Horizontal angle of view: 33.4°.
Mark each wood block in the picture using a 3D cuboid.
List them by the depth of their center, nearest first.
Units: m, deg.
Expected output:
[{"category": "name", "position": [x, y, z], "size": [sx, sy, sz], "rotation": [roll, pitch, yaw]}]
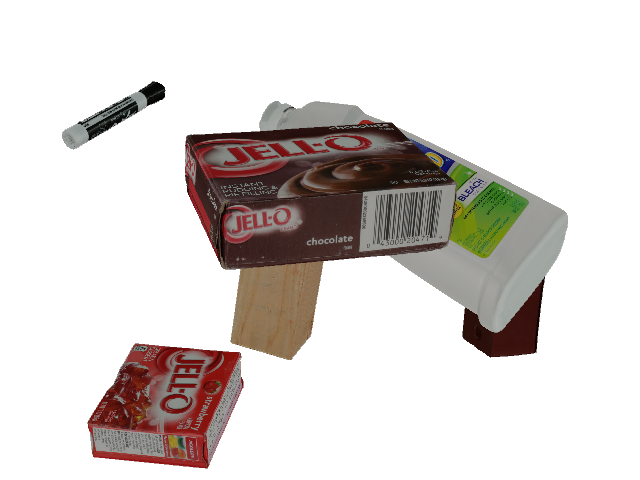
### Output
[{"category": "wood block", "position": [-0.051, 0.038, 1.406], "size": [0.090, 0.206, 0.090], "rotation": [15, 22, 13]}]

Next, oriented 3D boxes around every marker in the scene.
[{"category": "marker", "position": [-0.187, -0.117, 0.982], "size": [0.020, 0.020, 0.120], "rotation": [0, 29, 42]}]

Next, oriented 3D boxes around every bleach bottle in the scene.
[{"category": "bleach bottle", "position": [0.054, -0.036, 0.807], "size": [0.251, 0.102, 0.068], "rotation": [31, -31, 23]}]

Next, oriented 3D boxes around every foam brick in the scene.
[{"category": "foam brick", "position": [0.167, 0.061, 0.980], "size": [0.051, 0.078, 0.053], "rotation": [-5, 19, -23]}]

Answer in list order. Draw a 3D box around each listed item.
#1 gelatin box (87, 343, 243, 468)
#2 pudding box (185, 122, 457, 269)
[{"category": "gelatin box", "position": [-0.094, 0.100, 0.663], "size": [0.073, 0.030, 0.089], "rotation": [4, 29, 11]}, {"category": "pudding box", "position": [-0.003, -0.025, 0.515], "size": [0.113, 0.039, 0.090], "rotation": [-3, 26, -16]}]
